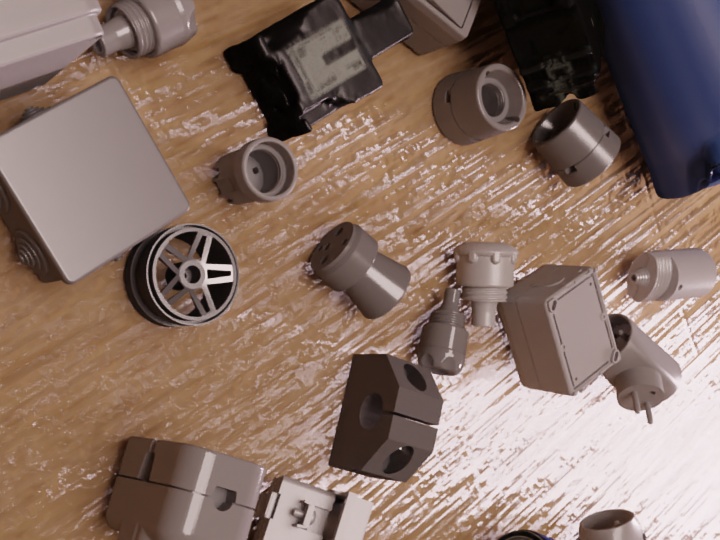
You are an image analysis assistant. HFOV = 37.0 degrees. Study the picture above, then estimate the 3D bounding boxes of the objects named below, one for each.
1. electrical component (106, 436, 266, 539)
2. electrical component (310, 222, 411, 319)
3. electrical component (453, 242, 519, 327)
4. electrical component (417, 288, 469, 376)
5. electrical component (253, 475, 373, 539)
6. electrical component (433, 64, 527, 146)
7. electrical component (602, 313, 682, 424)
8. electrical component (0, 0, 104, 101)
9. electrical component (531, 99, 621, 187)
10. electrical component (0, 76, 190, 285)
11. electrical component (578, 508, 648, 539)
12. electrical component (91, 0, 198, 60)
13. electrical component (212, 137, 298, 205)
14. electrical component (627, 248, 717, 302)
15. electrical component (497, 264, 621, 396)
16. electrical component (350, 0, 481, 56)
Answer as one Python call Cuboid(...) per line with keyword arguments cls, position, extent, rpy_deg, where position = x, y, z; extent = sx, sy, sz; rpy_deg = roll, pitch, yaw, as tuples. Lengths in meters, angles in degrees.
Cuboid(cls="electrical component", position=(-0.102, 0.131, 0.610), extent=(0.054, 0.095, 0.059), rpy_deg=(24, 72, -31))
Cuboid(cls="electrical component", position=(0.000, 0.000, 0.725), extent=(0.055, 0.045, 0.045), rpy_deg=(41, 64, -25))
Cuboid(cls="electrical component", position=(0.092, 0.010, 0.790), extent=(0.048, 0.048, 0.062), rpy_deg=(1, 92, -35))
Cuboid(cls="electrical component", position=(0.062, 0.043, 0.771), extent=(0.035, 0.035, 0.061), rpy_deg=(22, 71, -32))
Cuboid(cls="electrical component", position=(-0.044, 0.193, 0.663), extent=(0.063, 0.079, 0.121), rpy_deg=(21, 73, -9))
Cuboid(cls="electrical component", position=(0.090, -0.124, 0.798), extent=(0.055, 0.047, 0.055), rpy_deg=(4, 84, -35))
Cuboid(cls="electrical component", position=(0.221, 0.085, 0.856), extent=(0.077, 0.043, 0.079), rpy_deg=(37, 38, -33))
Cuboid(cls="electrical component", position=(-0.192, -0.125, 0.559), extent=(0.078, 0.113, 0.057), rpy_deg=(-29, 99, -33))
Cuboid(cls="electrical component", position=(0.169, -0.101, 0.849), extent=(0.047, 0.055, 0.055), rpy_deg=(42, 64, -21))
Cuboid(cls="electrical component", position=(-0.161, -0.049, 0.613), extent=(0.100, 0.048, 0.099), rpy_deg=(-37, 107, -32))
Cuboid(cls="electrical component", position=(0.189, 0.237, 0.838), extent=(0.079, 0.044, 0.077), rpy_deg=(-18, 96, -34))
Cuboid(cls="electrical component", position=(-0.132, -0.147, 0.645), extent=(0.062, 0.043, 0.043), rpy_deg=(-34, 105, -31))
Cuboid(cls="electrical component", position=(-0.068, -0.061, 0.681), extent=(0.040, 0.046, 0.040), rpy_deg=(4, 84, -35))
Cuboid(cls="electrical component", position=(0.258, 0.004, 0.907), extent=(0.081, 0.043, 0.043), rpy_deg=(-4, 88, -35))
Cuboid(cls="electrical component", position=(0.150, 0.050, 0.821), extent=(0.062, 0.061, 0.096), rpy_deg=(-31, 111, -33))
Cuboid(cls="electrical component", position=(0.048, -0.201, 0.767), extent=(0.096, 0.061, 0.061), rpy_deg=(32, 69, -29))
